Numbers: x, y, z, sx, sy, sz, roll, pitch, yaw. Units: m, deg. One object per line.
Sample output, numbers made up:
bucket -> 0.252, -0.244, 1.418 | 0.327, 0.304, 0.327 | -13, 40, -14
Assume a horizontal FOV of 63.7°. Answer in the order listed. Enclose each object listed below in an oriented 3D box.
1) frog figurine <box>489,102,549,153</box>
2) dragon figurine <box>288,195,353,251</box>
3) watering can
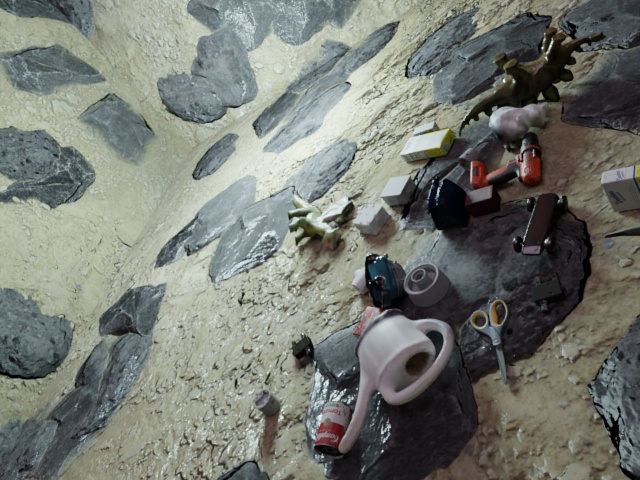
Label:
frog figurine -> 0.574, -0.348, 1.477 | 0.157, 0.122, 0.140 | -41, 7, 27
dragon figurine -> 0.006, -0.094, 1.865 | 0.242, 0.119, 0.420 | -17, 36, 9
watering can -> 0.141, 0.289, 1.146 | 0.348, 0.102, 0.227 | -41, 28, -1
